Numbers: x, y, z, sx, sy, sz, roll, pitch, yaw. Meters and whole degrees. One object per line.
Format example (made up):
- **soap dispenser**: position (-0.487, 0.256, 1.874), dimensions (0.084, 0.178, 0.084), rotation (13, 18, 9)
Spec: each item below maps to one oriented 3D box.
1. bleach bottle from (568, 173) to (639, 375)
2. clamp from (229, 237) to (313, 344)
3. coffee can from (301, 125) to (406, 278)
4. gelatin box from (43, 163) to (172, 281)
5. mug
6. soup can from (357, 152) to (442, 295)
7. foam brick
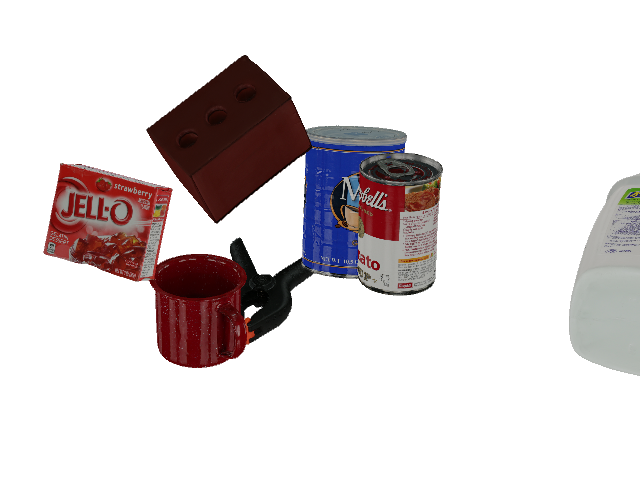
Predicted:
- **bleach bottle**: position (0.227, 0.004, 0.687), dimensions (0.103, 0.068, 0.250), rotation (9, 23, 19)
- **clamp**: position (-0.056, 0.055, 1.245), dimensions (0.120, 0.039, 0.171), rotation (-3, 40, 9)
- **coffee can**: position (0.033, -0.042, 1.091), dimensions (0.103, 0.140, 0.103), rotation (2, 13, -1)
- **gelatin box**: position (-0.164, -0.015, 0.819), dimensions (0.089, 0.073, 0.030), rotation (15, 7, 19)
- **mug**: position (-0.110, 0.074, 1.028), dimensions (0.093, 0.081, 0.117), rotation (-22, 35, -39)
- **soup can**: position (0.065, -0.014, 0.886), dimensions (0.068, 0.102, 0.068), rotation (0, 25, 0)
- **foam brick**: position (-0.055, -0.061, 0.644), dimensions (0.053, 0.078, 0.051), rotation (45, -9, 32)
